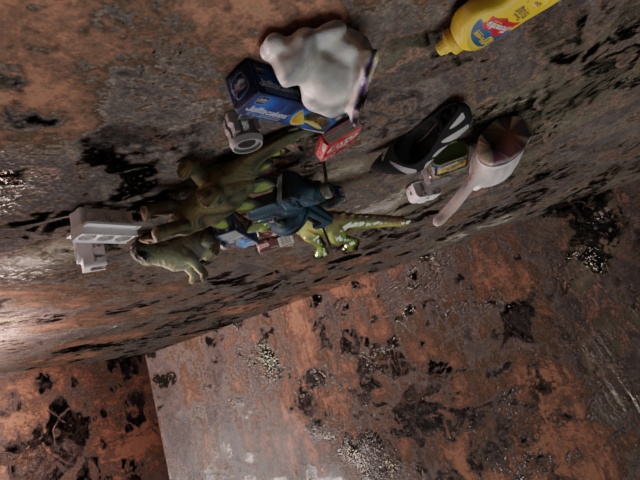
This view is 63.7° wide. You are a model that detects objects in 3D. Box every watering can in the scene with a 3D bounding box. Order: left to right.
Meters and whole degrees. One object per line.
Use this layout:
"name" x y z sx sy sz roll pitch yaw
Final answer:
"watering can" 0.419 -0.181 1.304 0.105 0.349 0.221 43 -9 18

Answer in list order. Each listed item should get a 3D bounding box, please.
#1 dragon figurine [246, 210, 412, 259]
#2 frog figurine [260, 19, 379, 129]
"dragon figurine" 0.004 -0.066 1.307 0.408 0.125 0.238 -14 -34 21
"frog figurine" -0.004 -0.245 0.730 0.159 0.125 0.134 18 -35 0
